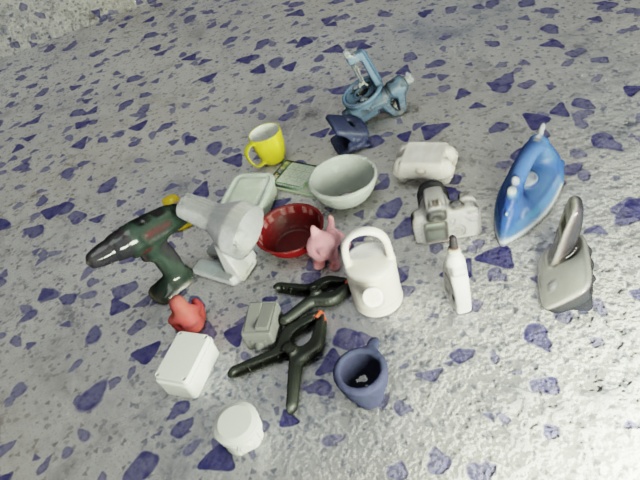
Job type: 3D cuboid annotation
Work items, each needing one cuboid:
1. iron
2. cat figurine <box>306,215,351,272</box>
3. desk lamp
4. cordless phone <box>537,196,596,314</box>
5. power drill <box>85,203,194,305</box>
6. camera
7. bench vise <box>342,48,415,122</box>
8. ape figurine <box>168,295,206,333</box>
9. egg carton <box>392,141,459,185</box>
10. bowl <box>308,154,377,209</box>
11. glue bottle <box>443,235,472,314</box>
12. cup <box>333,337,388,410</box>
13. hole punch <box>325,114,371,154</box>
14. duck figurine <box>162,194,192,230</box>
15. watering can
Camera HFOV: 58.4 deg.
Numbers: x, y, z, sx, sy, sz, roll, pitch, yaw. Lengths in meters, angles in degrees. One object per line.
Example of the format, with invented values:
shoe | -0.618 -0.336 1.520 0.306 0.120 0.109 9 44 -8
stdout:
iron | 0.424 -0.121 1.187 0.118 0.142 0.259 16 52 31
cat figurine | 0.011 0.004 1.209 0.067 0.118 0.128 4 47 22
desk lamp | -0.208 -0.004 1.217 0.202 0.214 0.118 12 51 28
cordless phone | 0.433 0.027 1.001 0.094 0.185 0.147 -3 45 15
power drill | -0.362 0.037 1.229 0.075 0.209 0.230 23 56 35
camera | 0.262 -0.076 1.224 0.143 0.101 0.136 -9 44 9
bench vise | 0.141 -0.430 1.537 0.207 0.220 0.121 -30 44 -13
ape figurine | -0.279 0.146 1.176 0.078 0.092 0.076 -25 44 -8
egg carton | 0.249 -0.182 1.359 0.150 0.069 0.107 4 47 22
bowl | 0.058 -0.126 1.359 0.167 0.075 0.167 -9 44 9
glue bottle | 0.247 0.055 1.041 0.037 0.173 0.078 -17 43 1
cup | 0.079 0.233 0.970 0.091 0.095 0.118 9 49 25
hole punch | 0.075 -0.292 1.512 0.101 0.091 0.108 -22 43 -4
duck figurine | -0.366 -0.075 1.435 0.104 0.086 0.077 -9 44 9
watering can | 0.098 0.055 1.074 0.101 0.194 0.172 -25 43 -7
